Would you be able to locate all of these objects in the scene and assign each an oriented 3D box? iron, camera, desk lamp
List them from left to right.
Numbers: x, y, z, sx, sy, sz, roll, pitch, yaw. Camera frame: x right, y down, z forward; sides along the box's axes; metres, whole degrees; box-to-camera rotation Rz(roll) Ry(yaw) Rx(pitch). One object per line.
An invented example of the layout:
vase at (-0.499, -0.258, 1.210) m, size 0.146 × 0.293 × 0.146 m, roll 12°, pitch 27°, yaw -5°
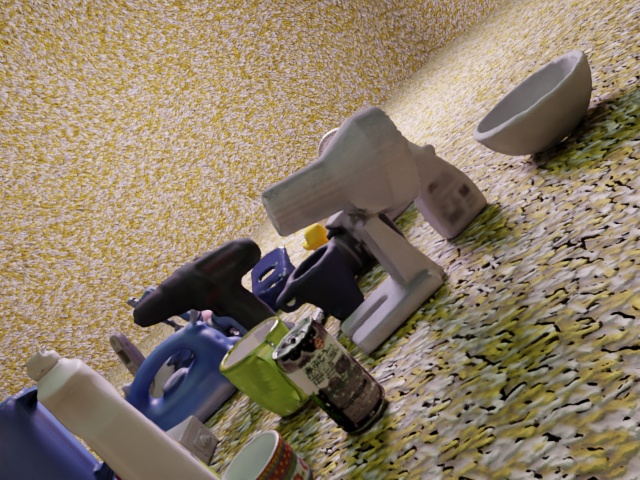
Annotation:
iron at (-0.241, 0.238, 0.939) m, size 0.258 × 0.141 × 0.118 m, roll -44°, pitch 10°, yaw -8°
camera at (0.042, 0.005, 0.928) m, size 0.137 × 0.101 × 0.143 m, roll -45°, pitch 10°, yaw -14°
desk lamp at (0.048, -0.017, 0.666) m, size 0.203 × 0.213 × 0.118 m, roll -44°, pitch 10°, yaw -7°

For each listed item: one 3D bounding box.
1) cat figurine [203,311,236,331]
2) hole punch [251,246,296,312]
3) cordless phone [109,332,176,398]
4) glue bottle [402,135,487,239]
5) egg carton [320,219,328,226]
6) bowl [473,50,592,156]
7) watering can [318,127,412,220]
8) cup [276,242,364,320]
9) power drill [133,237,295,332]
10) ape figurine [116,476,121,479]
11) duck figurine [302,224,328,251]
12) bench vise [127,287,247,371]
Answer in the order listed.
cat figurine at (-0.207, 0.166, 1.179) m, size 0.127 × 0.118 × 0.067 m, roll -39°, pitch 11°, yaw 20°
hole punch at (-0.091, 0.079, 1.167) m, size 0.108 × 0.091 × 0.101 m, roll -39°, pitch 11°, yaw 22°
cordless phone at (-0.355, 0.256, 1.180) m, size 0.147 × 0.185 × 0.094 m, roll -34°, pitch 14°, yaw 42°
glue bottle at (0.135, -0.086, 0.736) m, size 0.078 × 0.173 × 0.037 m, roll -44°, pitch 10°, yaw -8°
egg carton at (0.048, -0.051, 1.232) m, size 0.150 × 0.069 × 0.107 m, roll -42°, pitch 10°, yaw 7°
bowl at (0.288, -0.163, 0.746) m, size 0.167 × 0.075 × 0.167 m, roll -41°, pitch 10°, yaw 9°
watering can at (0.077, -0.122, 1.050) m, size 0.101 × 0.194 × 0.172 m, roll -43°, pitch 10°, yaw 2°
cup at (0.006, 0.075, 0.793) m, size 0.118 × 0.095 × 0.091 m, roll -45°, pitch 10°, yaw -13°
power drill at (-0.147, 0.111, 0.909) m, size 0.075 × 0.208 × 0.230 m, roll -29°, pitch 17°, yaw 52°
ape figurine at (-0.324, 0.369, 0.859) m, size 0.078 × 0.092 × 0.076 m, roll -50°, pitch 12°, yaw -34°
duck figurine at (0.010, 0.004, 1.101) m, size 0.104 × 0.086 × 0.078 m, roll -35°, pitch 13°, yaw 38°
bench vise at (-0.246, 0.149, 1.103) m, size 0.207 × 0.220 × 0.121 m, roll -45°, pitch 10°, yaw -14°
